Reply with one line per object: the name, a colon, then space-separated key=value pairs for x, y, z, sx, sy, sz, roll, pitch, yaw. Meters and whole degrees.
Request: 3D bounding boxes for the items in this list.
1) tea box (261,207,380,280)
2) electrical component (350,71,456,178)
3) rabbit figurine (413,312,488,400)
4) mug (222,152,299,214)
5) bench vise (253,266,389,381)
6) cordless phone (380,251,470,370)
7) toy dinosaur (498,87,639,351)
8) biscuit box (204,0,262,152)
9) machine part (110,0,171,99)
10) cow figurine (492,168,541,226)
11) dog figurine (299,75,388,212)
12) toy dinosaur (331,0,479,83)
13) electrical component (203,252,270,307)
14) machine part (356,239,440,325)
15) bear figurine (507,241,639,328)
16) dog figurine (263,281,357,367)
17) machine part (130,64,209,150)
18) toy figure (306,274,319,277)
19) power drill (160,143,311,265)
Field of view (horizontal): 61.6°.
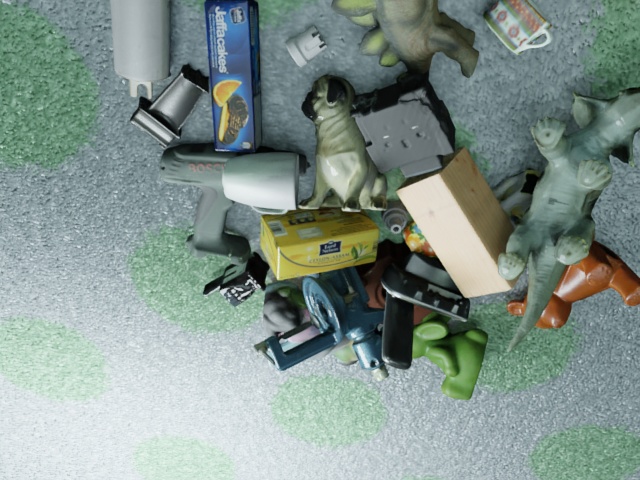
tea box: x=-0.002 y=-0.003 z=0.858 sx=0.170 sy=0.098 sz=0.068 roll=-8 pitch=127 yaw=-19
electrical component: x=0.120 y=-0.149 z=0.735 sx=0.115 sy=0.058 sz=0.134 roll=-13 pitch=132 yaw=32
rabbit figurine: x=0.220 y=0.203 z=1.017 sx=0.170 sy=0.121 sz=0.158 roll=15 pitch=123 yaw=11
mug: x=-0.085 y=-0.081 z=0.787 sx=0.107 sy=0.081 sz=0.109 roll=5 pitch=147 yaw=0
bench vise: x=0.011 y=0.151 z=0.878 sx=0.241 sy=0.129 sz=0.223 roll=-23 pitch=97 yaw=-21
cordless phone: x=0.165 y=0.125 z=0.849 sx=0.146 sy=0.184 sz=0.088 roll=22 pitch=144 yaw=-14
toy dinosaur: x=0.347 y=-0.048 z=0.756 sx=0.131 sy=0.192 sz=0.404 roll=31 pitch=116 yaw=32
biscuit box: x=-0.118 y=-0.226 z=0.746 sx=0.063 sy=0.059 sz=0.202 roll=2 pitch=114 yaw=4
machine part: x=-0.236 y=-0.303 z=0.710 sx=0.079 sy=0.079 sz=0.243 roll=10 pitch=124 yaw=-3
cow figurine: x=0.357 y=-0.041 z=0.864 sx=0.167 sy=0.068 sz=0.098 roll=38 pitch=114 yaw=-22
dog figurine: x=0.046 y=-0.141 z=0.809 sx=0.121 sy=0.172 sz=0.190 roll=4 pitch=95 yaw=21
toy dinosaur: x=0.112 y=-0.346 z=0.638 sx=0.199 sy=0.105 sz=0.470 roll=2 pitch=126 yaw=3
electrical component: x=-0.153 y=0.079 z=0.975 sx=0.119 sy=0.075 sz=0.047 roll=-32 pitch=117 yaw=18
machine part: x=0.143 y=0.082 z=0.969 sx=0.179 sy=0.056 sz=0.179 roll=1 pitch=125 yaw=2
bear figurine: x=0.428 y=0.097 z=0.920 sx=0.120 sy=0.132 sz=0.195 roll=30 pitch=116 yaw=-14
dog figurine: x=0.010 y=0.159 z=1.006 sx=0.219 sy=0.108 sz=0.191 roll=-3 pitch=122 yaw=0
machine part: x=-0.222 y=-0.201 z=0.805 sx=0.139 sy=0.039 sz=0.084 roll=-36 pitch=110 yaw=27
toy figure: x=-0.014 y=0.047 z=0.955 sx=0.064 sy=0.058 sz=0.154 roll=-35 pitch=111 yaw=18
power drill: x=-0.141 y=-0.061 z=0.874 sx=0.232 sy=0.086 sz=0.207 roll=8 pitch=130 yaw=-4
